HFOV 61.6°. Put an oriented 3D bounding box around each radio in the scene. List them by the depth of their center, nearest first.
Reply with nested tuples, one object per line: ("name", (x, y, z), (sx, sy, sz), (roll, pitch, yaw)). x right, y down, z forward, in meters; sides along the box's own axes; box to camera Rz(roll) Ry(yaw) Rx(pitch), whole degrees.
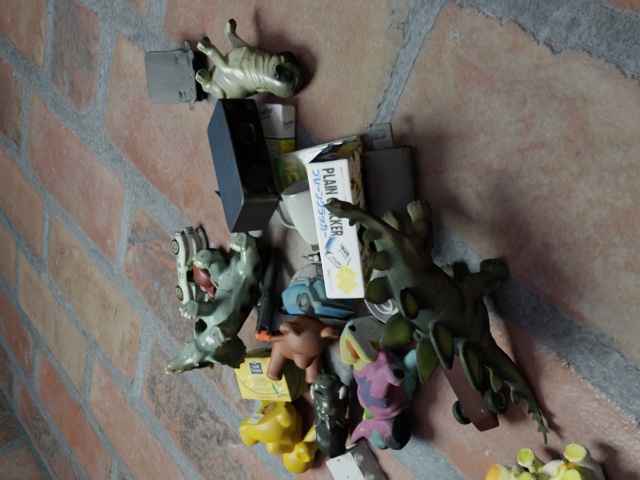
("radio", (-0.145, -0.140, 0.988), (0.131, 0.073, 0.229), (-47, 55, 58))

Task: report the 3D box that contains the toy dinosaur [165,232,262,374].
("toy dinosaur", (-0.179, 0.101, 1.094), (0.131, 0.192, 0.404), (19, 80, 14))

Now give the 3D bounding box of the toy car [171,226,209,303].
("toy car", (-0.307, 0.066, 1.286), (0.056, 0.073, 0.201), (15, 112, 43))

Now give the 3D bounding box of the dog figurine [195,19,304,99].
("dog figurine", (-0.124, -0.294, 1.009), (0.191, 0.121, 0.172), (35, 160, 10))

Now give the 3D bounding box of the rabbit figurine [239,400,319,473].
("rabbit figurine", (-0.060, 0.423, 1.153), (0.162, 0.122, 0.173), (-17, 105, 37))

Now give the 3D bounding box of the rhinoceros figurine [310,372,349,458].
("rhinoceros figurine", (0.016, 0.326, 1.019), (0.073, 0.112, 0.190), (2, 117, 8))

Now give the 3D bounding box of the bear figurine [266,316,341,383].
("bear figurine", (-0.032, 0.208, 1.002), (0.196, 0.120, 0.132), (148, 128, -76))

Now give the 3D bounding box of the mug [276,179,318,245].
("mug", (-0.022, -0.045, 0.941), (0.110, 0.081, 0.107), (-14, 110, 23))

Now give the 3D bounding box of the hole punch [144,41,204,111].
("hole punch", (-0.306, -0.353, 1.170), (0.116, 0.092, 0.142), (2, 103, 12))

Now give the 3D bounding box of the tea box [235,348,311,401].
("tea box", (-0.108, 0.291, 1.170), (0.170, 0.068, 0.098), (-16, 92, 45))

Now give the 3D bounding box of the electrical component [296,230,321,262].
("electrical component", (-0.002, -0.004, 1.002), (0.078, 0.045, 0.102), (-7, 96, 45))

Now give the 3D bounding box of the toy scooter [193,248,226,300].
("toy scooter", (-0.233, 0.115, 1.233), (0.184, 0.075, 0.135), (45, 127, 19))

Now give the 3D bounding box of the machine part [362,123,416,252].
("machine part", (0.115, -0.063, 0.856), (0.079, 0.079, 0.243), (2, 102, 43))

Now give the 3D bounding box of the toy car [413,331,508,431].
("toy car", (0.222, 0.199, 0.848), (0.089, 0.053, 0.202), (-43, 68, 42))

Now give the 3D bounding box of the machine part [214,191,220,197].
("machine part", (-0.174, -0.134, 1.132), (0.084, 0.039, 0.138), (47, 127, 16))

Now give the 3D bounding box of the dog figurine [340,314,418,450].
("dog figurine", (0.096, 0.263, 0.949), (0.192, 0.108, 0.219), (40, 130, 30))

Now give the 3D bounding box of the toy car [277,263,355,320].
("toy car", (-0.006, 0.095, 1.008), (0.162, 0.109, 0.103), (-10, 67, 55))

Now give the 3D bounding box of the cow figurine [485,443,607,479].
("cow figurine", (0.330, 0.356, 0.781), (0.098, 0.068, 0.167), (44, 136, -15))

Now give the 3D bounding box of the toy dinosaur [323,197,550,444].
("toy dinosaur", (0.181, 0.104, 0.761), (0.471, 0.198, 0.105), (39, 145, -12))

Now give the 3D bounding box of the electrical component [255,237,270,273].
("electrical component", (-0.134, 0.042, 1.155), (0.063, 0.021, 0.094), (33, 122, 31))
